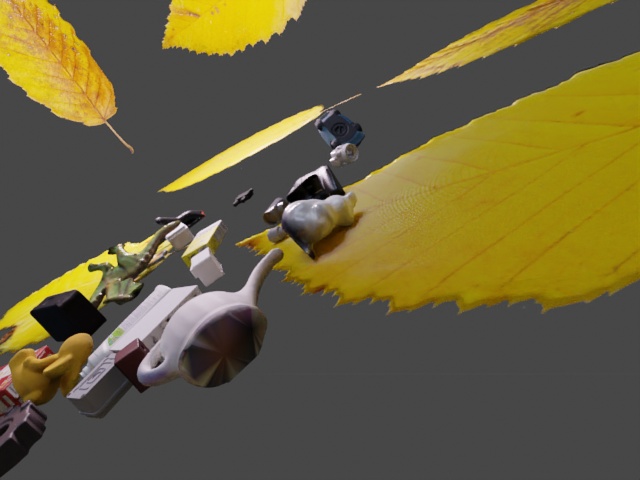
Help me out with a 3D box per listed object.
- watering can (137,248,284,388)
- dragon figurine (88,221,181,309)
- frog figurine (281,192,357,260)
[{"bbox_3d":[-0.160,0.129,0.890,0.352,0.102,0.224,-41,23,-22],"label":"watering can"},{"bbox_3d":[-0.583,0.109,1.587,0.410,0.120,0.247,-37,41,-1],"label":"dragon figurine"},{"bbox_3d":[0.003,-0.053,1.059,0.160,0.122,0.137,-46,1,-3],"label":"frog figurine"}]
